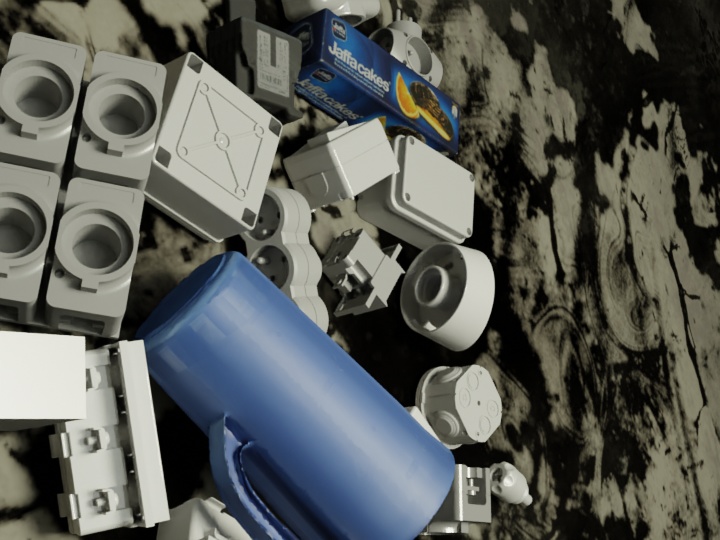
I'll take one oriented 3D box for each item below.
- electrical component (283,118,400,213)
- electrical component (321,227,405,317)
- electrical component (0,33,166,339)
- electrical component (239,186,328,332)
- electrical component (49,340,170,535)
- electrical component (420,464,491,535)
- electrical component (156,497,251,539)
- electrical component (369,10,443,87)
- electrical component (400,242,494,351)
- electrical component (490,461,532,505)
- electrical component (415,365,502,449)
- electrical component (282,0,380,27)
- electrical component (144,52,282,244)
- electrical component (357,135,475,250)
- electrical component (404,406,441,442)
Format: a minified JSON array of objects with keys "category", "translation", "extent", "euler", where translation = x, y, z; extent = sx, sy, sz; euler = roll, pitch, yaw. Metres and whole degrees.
[{"category":"electrical component","translation":[-0.014,-0.100,0.972],"extent":[0.096,0.062,0.061],"euler":[-35,105,-47]},{"category":"electrical component","translation":[0.000,0.000,0.975],"extent":[0.063,0.042,0.081],"euler":[51,46,-23]},{"category":"electrical component","translation":[-0.197,-0.058,0.721],"extent":[0.105,0.060,0.186],"euler":[11,68,-14]},{"category":"electrical component","translation":[-0.056,-0.001,0.904],"extent":[0.074,0.052,0.138],"euler":[0,79,-62]},{"category":"electrical component","translation":[-0.174,0.114,0.728],"extent":[0.063,0.079,0.121],"euler":[-7,84,-27]},{"category":"electrical component","translation":[0.068,0.205,0.955],"extent":[0.050,0.089,0.055],"euler":[17,67,-45]},{"category":"electrical component","translation":[-0.094,0.220,0.783],"extent":[0.121,0.079,0.063],"euler":[40,34,-34]},{"category":"electrical component","translation":[0.044,-0.225,1.087],"extent":[0.077,0.044,0.079],"euler":[21,63,-44]},{"category":"electrical component","translation":[0.087,0.024,1.027],"extent":[0.064,0.099,0.099],"euler":[21,64,-37]},{"category":"electrical component","translation":[0.155,0.221,1.092],"extent":[0.061,0.035,0.035],"euler":[43,51,-35]},{"category":"electrical component","translation":[0.095,0.131,1.037],"extent":[0.080,0.051,0.080],"euler":[17,67,-45]},{"category":"electrical component","translation":[-0.028,-0.258,1.008],"extent":[0.095,0.054,0.059],"euler":[-9,86,-49]},{"category":"electrical component","translation":[-0.126,-0.095,0.849],"extent":[0.109,0.056,0.108],"euler":[36,54,-37]},{"category":"electrical component","translation":[0.057,-0.074,1.048],"extent":[0.113,0.057,0.078],"euler":[25,61,-42]},{"category":"electrical component","translation":[0.020,0.163,0.932],"extent":[0.047,0.066,0.076],"euler":[56,44,-21]}]
